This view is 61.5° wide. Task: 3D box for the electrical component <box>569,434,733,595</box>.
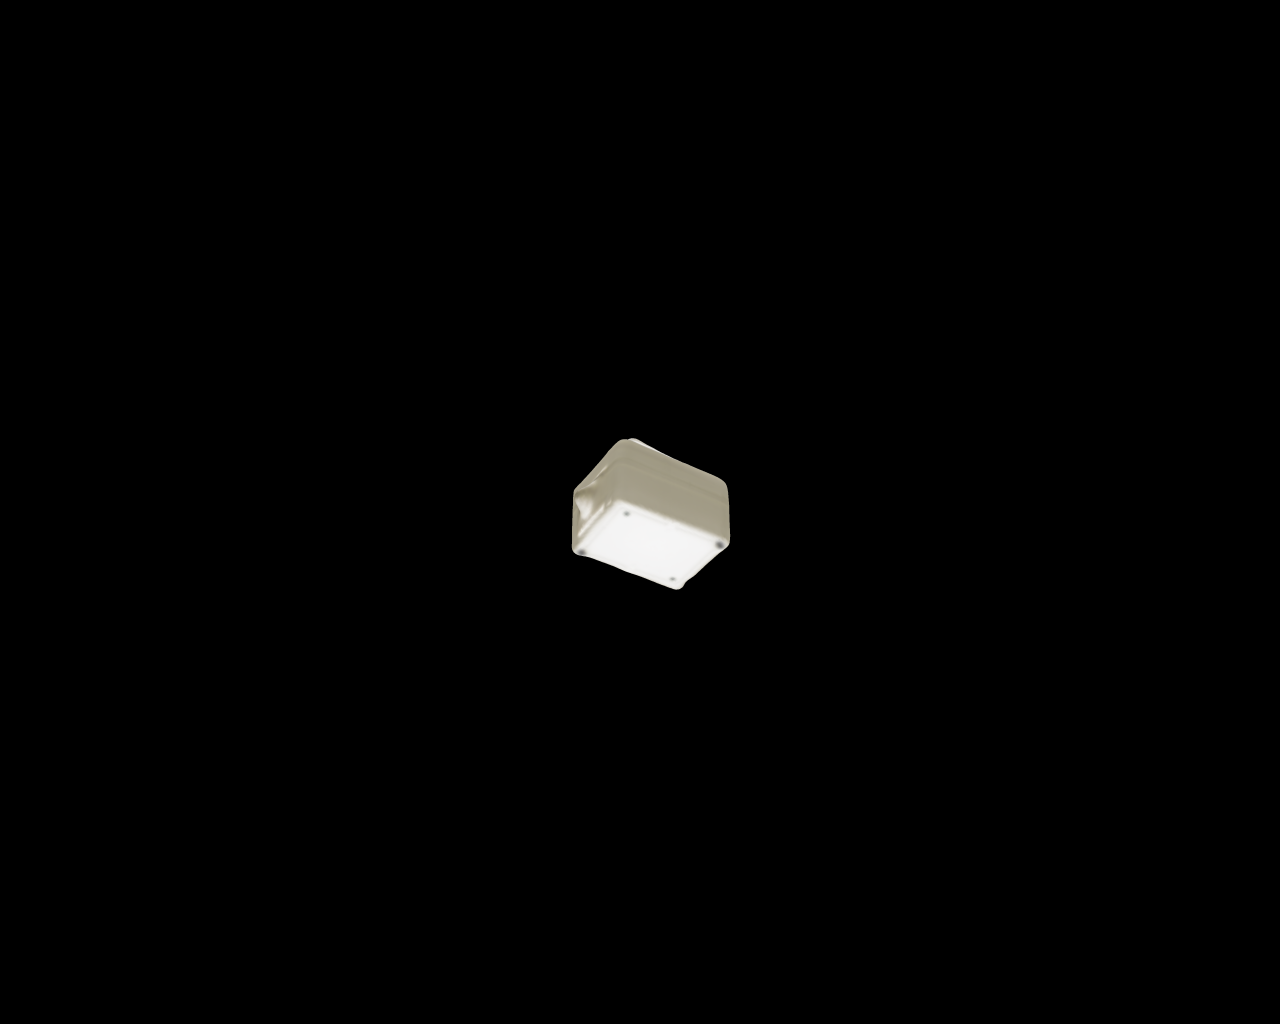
[{"bbox_3d":[0.001,-0.003,0.650,0.096,0.061,0.061,21,-45,-24],"label":"electrical component"}]
